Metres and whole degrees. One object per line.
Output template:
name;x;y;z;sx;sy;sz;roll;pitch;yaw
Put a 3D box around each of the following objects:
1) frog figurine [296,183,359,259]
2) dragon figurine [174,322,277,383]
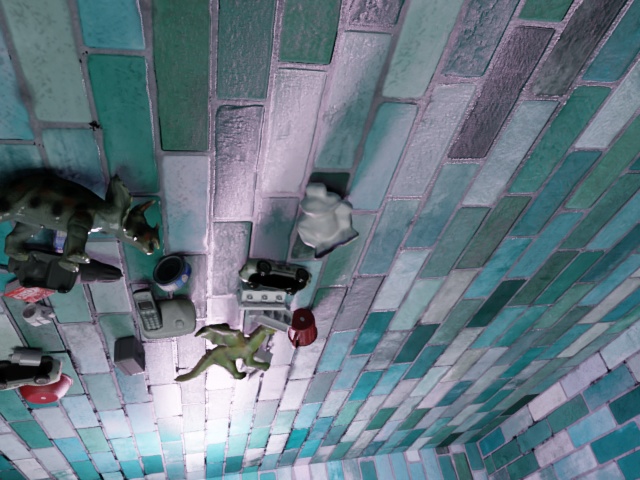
frog figurine;0.004;-0.058;1.151;0.136;0.125;0.158;-21;107;25
dragon figurine;-0.298;0.324;1.570;0.410;0.125;0.237;-18;130;2
